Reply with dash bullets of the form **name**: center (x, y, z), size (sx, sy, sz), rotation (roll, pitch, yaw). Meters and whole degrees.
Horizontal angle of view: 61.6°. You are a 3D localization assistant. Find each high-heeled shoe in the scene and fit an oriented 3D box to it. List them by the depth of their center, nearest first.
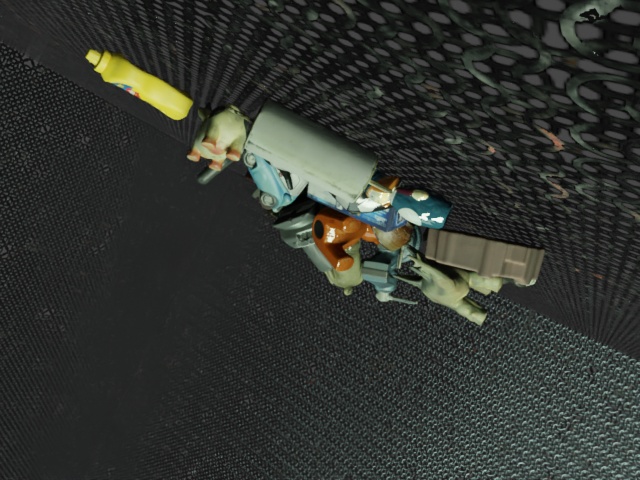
- **high-heeled shoe**: center (0.025, -0.125, 0.879), size (0.249, 0.086, 0.145), rotation (6, 140, 14)

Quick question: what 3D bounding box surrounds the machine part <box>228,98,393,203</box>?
- **machine part**: center (-0.012, -0.119, 0.723), size (0.243, 0.079, 0.079), rotation (25, -179, -7)

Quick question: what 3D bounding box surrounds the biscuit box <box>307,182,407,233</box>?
- **biscuit box**: center (0.069, -0.080, 0.988), size (0.203, 0.059, 0.063), rotation (27, -149, 35)

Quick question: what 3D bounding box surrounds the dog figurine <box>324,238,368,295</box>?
- **dog figurine**: center (0.063, 0.028, 1.243), size (0.190, 0.121, 0.172), rotation (97, 154, -75)

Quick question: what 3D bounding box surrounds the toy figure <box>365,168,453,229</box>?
- **toy figure**: center (0.121, -0.067, 0.805), size (0.155, 0.064, 0.058), rotation (26, -136, 17)

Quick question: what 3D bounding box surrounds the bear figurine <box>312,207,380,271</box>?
- **bear figurine**: center (0.086, -0.018, 1.088), size (0.196, 0.120, 0.132), rotation (-2, -156, -33)

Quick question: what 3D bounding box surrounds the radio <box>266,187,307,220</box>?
- **radio**: center (-0.014, -0.085, 1.326), size (0.230, 0.073, 0.131), rotation (-4, 160, 36)

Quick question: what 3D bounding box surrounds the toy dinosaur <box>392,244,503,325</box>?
- **toy dinosaur**: center (0.246, 0.082, 1.058), size (0.199, 0.105, 0.471), rotation (22, 175, 14)

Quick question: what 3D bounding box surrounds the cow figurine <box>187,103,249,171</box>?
- **cow figurine**: center (-0.186, -0.196, 0.975), size (0.085, 0.127, 0.195), rotation (25, 167, -23)

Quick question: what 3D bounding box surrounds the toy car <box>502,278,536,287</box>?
- **toy car**: center (0.354, 0.045, 1.104), size (0.201, 0.056, 0.073), rotation (25, 174, -16)

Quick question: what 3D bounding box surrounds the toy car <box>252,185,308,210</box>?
- **toy car**: center (-0.080, -0.117, 1.197), size (0.089, 0.053, 0.202), rotation (32, 148, -18)

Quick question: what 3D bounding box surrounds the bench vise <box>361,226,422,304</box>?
- **bench vise**: center (0.189, 0.032, 1.286), size (0.129, 0.223, 0.240), rotation (-5, -179, 31)

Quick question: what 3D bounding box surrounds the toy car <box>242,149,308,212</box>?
- **toy car**: center (-0.068, -0.136, 0.986), size (0.103, 0.109, 0.161), rotation (-5, 131, 23)

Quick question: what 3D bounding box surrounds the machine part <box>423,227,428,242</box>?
- **machine part**: center (0.312, 0.013, 1.296), size (0.139, 0.039, 0.084), rotation (25, -174, -3)

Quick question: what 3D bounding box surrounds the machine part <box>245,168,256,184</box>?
- **machine part**: center (-0.092, -0.163, 1.512), size (0.201, 0.087, 0.202), rotation (25, 179, -32)

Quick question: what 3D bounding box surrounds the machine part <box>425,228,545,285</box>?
- **machine part**: center (0.249, 0.021, 0.821), size (0.179, 0.056, 0.179), rotation (11, -174, -1)

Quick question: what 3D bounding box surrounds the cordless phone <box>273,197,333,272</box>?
- **cordless phone**: center (-0.002, -0.004, 1.186), size (0.147, 0.089, 0.184), rotation (-17, 118, 38)
